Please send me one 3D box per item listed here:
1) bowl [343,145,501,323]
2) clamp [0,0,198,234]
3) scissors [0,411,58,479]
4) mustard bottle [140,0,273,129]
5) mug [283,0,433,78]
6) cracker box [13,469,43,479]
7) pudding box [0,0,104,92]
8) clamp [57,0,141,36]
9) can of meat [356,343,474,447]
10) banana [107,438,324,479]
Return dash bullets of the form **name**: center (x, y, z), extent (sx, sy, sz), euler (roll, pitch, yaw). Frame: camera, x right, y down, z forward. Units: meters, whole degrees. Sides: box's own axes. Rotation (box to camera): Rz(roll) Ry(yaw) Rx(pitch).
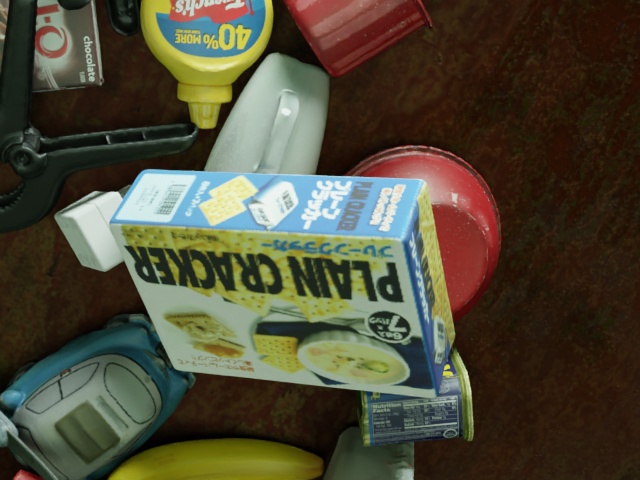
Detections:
- **bowl**: center (0.077, 0.011, 0.823), extent (0.162, 0.055, 0.162), euler (-4, 105, -16)
- **clamp**: center (-0.204, -0.064, 0.780), extent (0.164, 0.036, 0.210), euler (36, 112, -23)
- **scissors**: center (-0.245, 0.155, 0.806), extent (0.016, 0.202, 0.096), euler (-13, 135, -41)
- **mustard bottle**: center (-0.082, -0.177, 0.776), extent (0.096, 0.058, 0.192), euler (-1, 105, -15)
- **mug**: center (0.017, -0.181, 0.771), extent (0.081, 0.093, 0.117), euler (-31, 91, 9)
- **cracker box**: center (-0.169, 0.280, 0.850), extent (0.213, 0.072, 0.164), euler (23, 133, -10)
- **pudding box**: center (-0.209, -0.165, 0.779), extent (0.090, 0.039, 0.113), euler (-6, 106, -3)
- **clamp**: center (-0.151, -0.227, 0.731), extent (0.039, 0.120, 0.171), euler (-1, 100, 4)
- **can of meat**: center (0.071, 0.121, 0.843), extent (0.084, 0.102, 0.057), euler (-5, 106, -1)
- **banana**: center (-0.092, 0.187, 0.855), extent (0.197, 0.070, 0.037), euler (-3, 115, -35)
